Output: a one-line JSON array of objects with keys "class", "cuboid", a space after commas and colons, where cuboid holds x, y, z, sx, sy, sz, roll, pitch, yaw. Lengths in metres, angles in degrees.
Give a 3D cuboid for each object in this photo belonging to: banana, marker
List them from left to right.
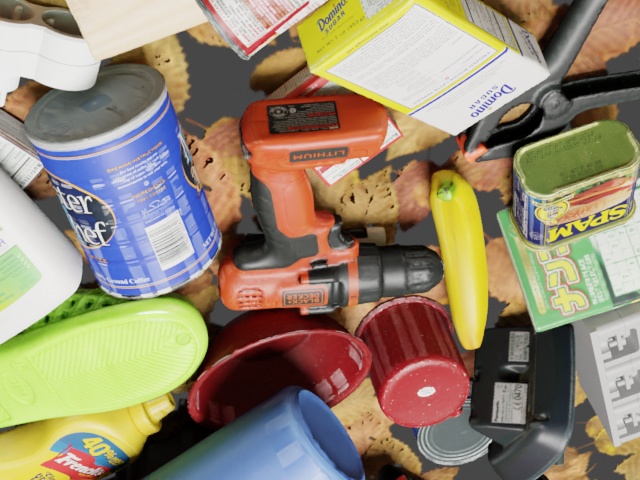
[{"class": "marker", "cuboid": [-0.006, 0.001, 0.886, 0.121, 0.020, 0.020, -3, 125, -10]}, {"class": "banana", "cuboid": [0.114, 0.007, 0.889, 0.037, 0.069, 0.198, 4, 138, 23]}]

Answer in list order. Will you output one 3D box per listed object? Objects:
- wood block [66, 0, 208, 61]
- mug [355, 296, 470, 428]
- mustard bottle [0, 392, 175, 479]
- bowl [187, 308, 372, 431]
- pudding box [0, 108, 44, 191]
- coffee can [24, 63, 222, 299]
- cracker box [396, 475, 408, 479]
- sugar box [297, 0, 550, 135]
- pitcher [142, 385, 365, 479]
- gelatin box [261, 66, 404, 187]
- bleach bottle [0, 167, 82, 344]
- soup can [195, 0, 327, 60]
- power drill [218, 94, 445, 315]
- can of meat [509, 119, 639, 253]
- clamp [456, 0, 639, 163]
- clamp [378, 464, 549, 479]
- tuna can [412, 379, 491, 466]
[{"class": "wood block", "cuboid": [-0.067, -0.204, 0.688, 0.206, 0.091, 0.090, -20, 127, 2]}, {"class": "mug", "cuboid": [0.090, 0.118, 0.949, 0.093, 0.081, 0.117, -35, 124, 12]}, {"class": "mustard bottle", "cuboid": [-0.215, 0.181, 0.942, 0.191, 0.058, 0.096, -27, 137, 6]}, {"class": "bowl", "cuboid": [-0.039, 0.102, 0.911, 0.162, 0.055, 0.162, -13, 145, -9]}, {"class": "pudding box", "cuboid": [-0.267, -0.063, 0.777, 0.113, 0.039, 0.090, 34, 111, -31]}, {"class": "coffee can", "cuboid": [-0.140, -0.042, 0.777, 0.103, 0.103, 0.140, -17, 126, 0]}, {"class": "cracker box", "cuboid": [0.002, 0.333, 1.010, 0.163, 0.072, 0.214, -23, 155, -46]}, {"class": "sugar box", "cuboid": [0.076, -0.132, 0.747, 0.093, 0.048, 0.175, -31, 154, 31]}, {"class": "pitcher", "cuboid": [-0.080, 0.235, 0.903, 0.243, 0.149, 0.145, -37, 89, 12]}, {"class": "gelatin box", "cuboid": [0.010, -0.093, 0.818, 0.073, 0.030, 0.089, -35, 127, 13]}, {"class": "bleach bottle", "cuboid": [-0.277, -0.037, 0.729, 0.102, 0.068, 0.250, -32, 124, 9]}, {"class": "soup can", "cuboid": [-0.022, -0.163, 0.627, 0.102, 0.068, 0.068, -34, 124, 11]}, {"class": "power drill", "cuboid": [0.011, -0.020, 0.817, 0.184, 0.057, 0.188, -5, 132, -6]}, {"class": "can of meat", "cuboid": [0.204, -0.045, 0.856, 0.102, 0.057, 0.084, -20, 149, -1]}, {"class": "clamp", "cuboid": [0.189, -0.113, 0.836, 0.120, 0.039, 0.172, 37, 117, -26]}, {"class": "clamp", "cuboid": [0.142, 0.287, 1.088, 0.164, 0.036, 0.210, 6, 140, 9]}, {"class": "tuna can", "cuboid": [0.131, 0.174, 1.026, 0.086, 0.034, 0.086, -6, 125, -8]}]
